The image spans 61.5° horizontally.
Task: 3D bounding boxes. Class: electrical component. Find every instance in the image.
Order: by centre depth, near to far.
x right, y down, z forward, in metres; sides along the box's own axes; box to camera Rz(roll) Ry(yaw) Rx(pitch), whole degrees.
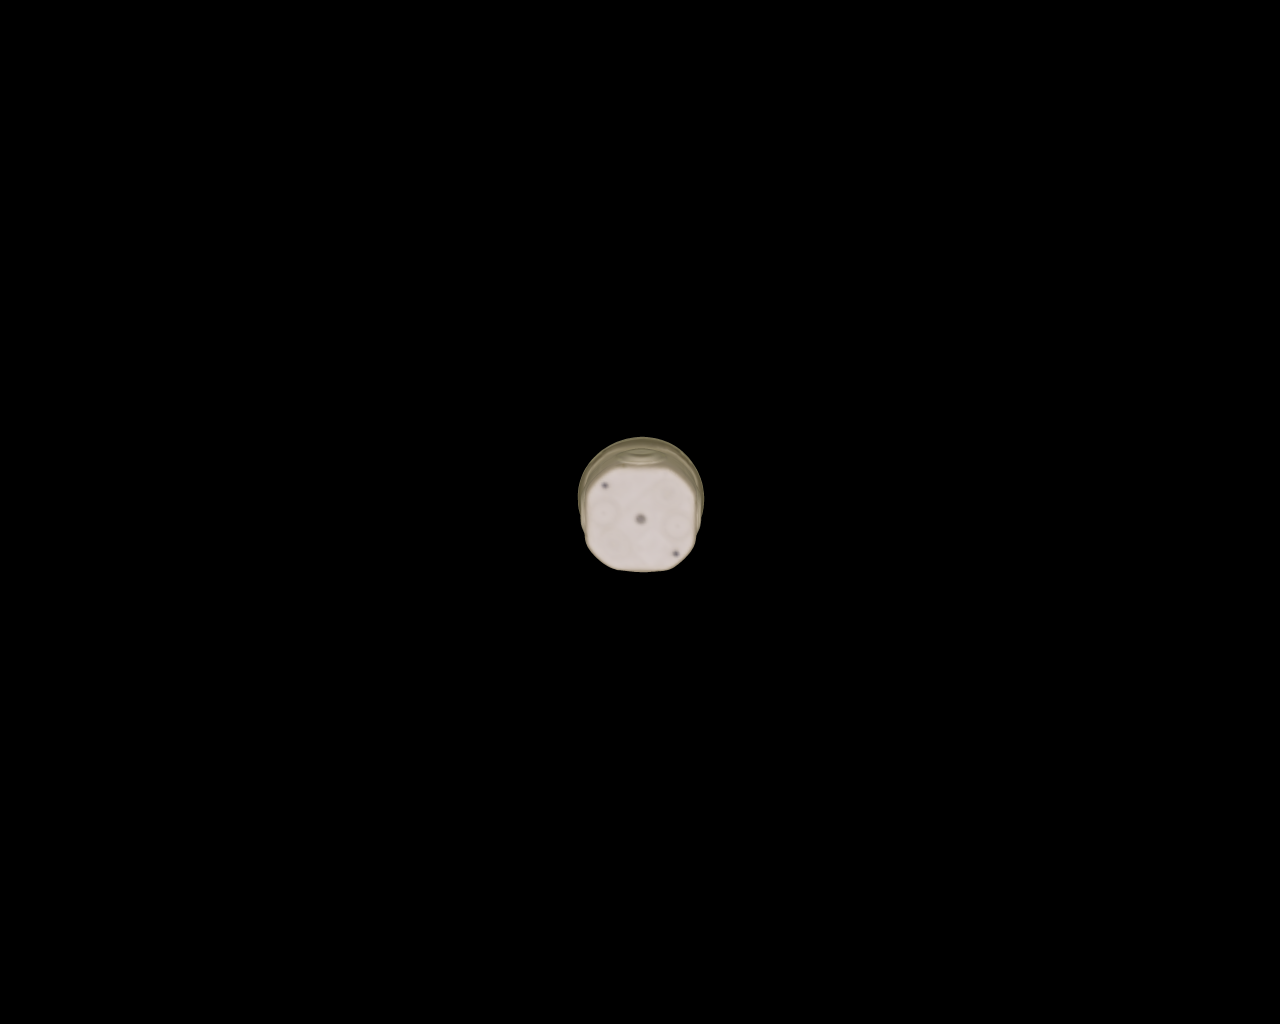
[{"bbox_3d":[0.001,-0.003,0.650,0.080,0.080,0.051,0,17,0],"label":"electrical component"}]
